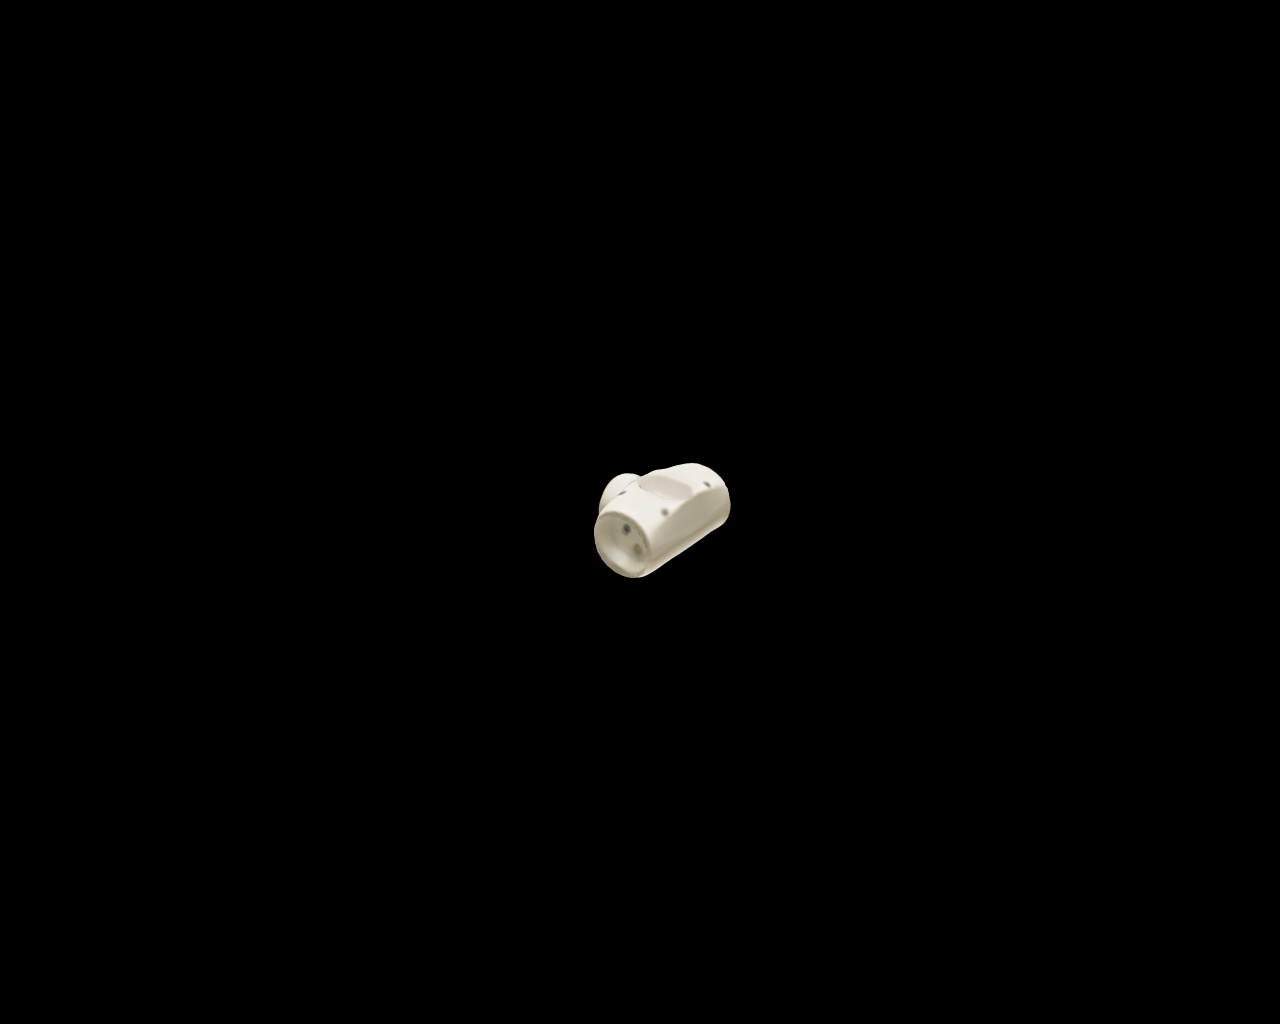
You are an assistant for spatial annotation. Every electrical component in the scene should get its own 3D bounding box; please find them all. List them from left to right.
[{"bbox_3d":[0.001,-0.003,0.650,0.079,0.043,0.077,24,39,34],"label":"electrical component"}]
